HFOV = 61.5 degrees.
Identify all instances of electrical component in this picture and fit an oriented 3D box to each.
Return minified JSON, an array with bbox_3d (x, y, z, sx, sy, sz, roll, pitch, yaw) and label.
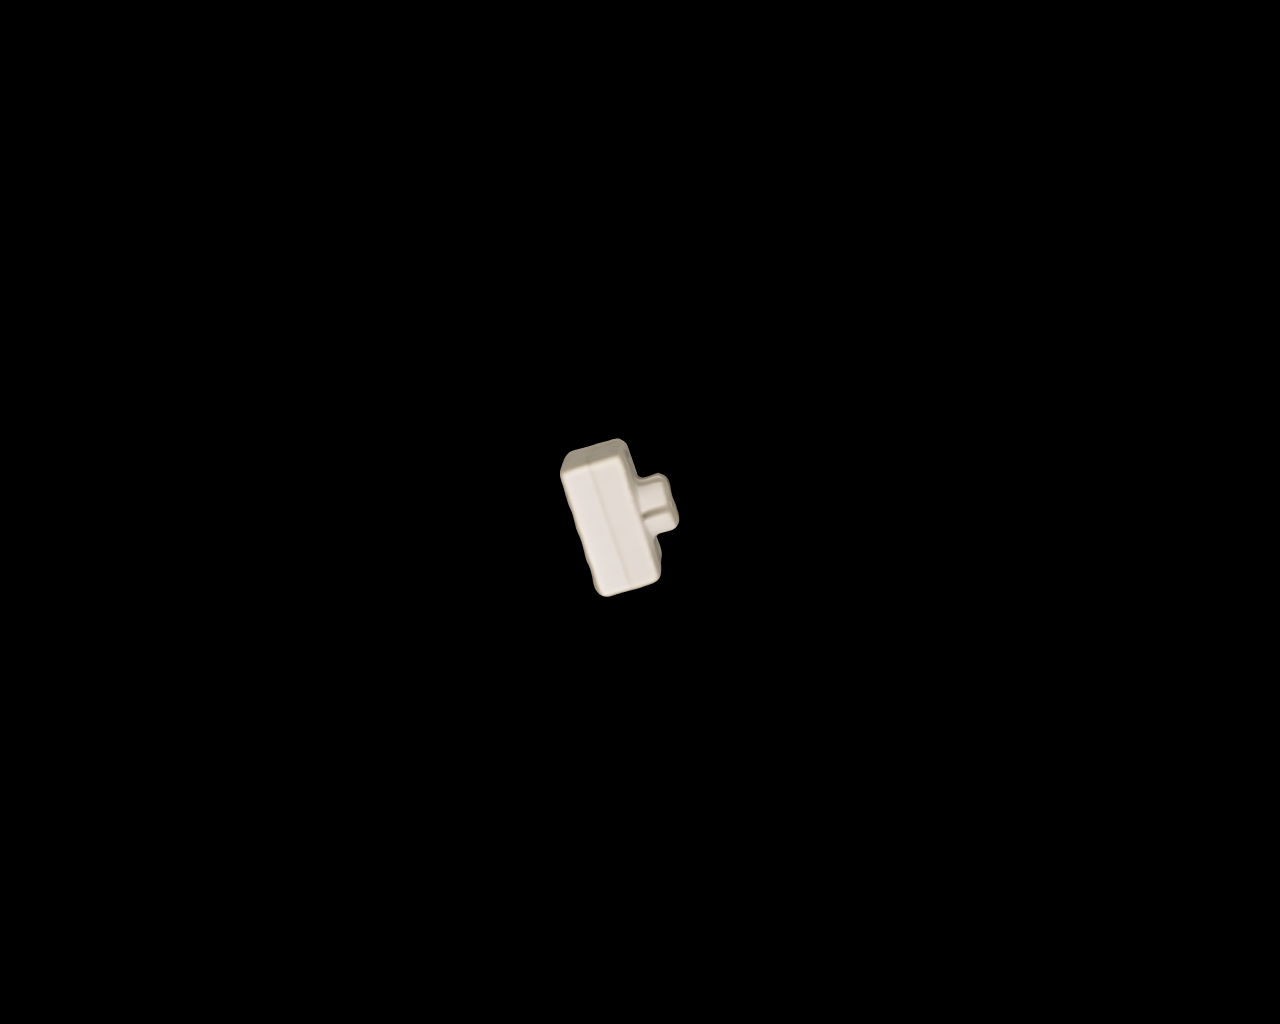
[{"bbox_3d":[0.001,-0.003,0.650,0.076,0.083,0.047,-17,16,5],"label":"electrical component"}]
